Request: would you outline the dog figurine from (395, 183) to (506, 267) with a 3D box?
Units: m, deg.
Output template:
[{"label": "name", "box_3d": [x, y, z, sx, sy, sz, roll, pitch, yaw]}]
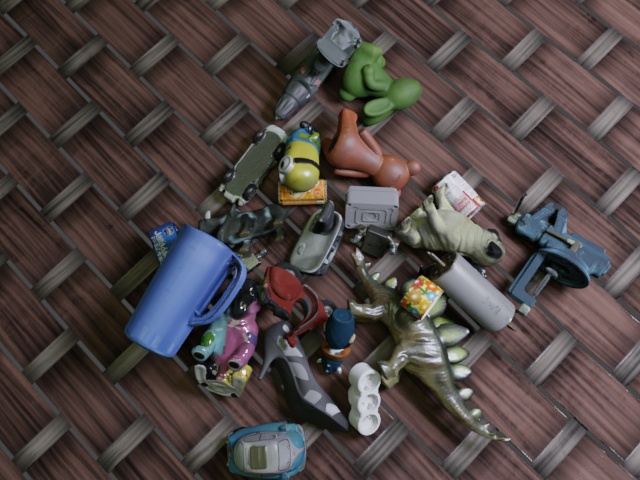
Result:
[{"label": "dog figurine", "box_3d": [0.264, 0.004, 1.111, 0.190, 0.172, 0.121, 48, 55, 5]}]

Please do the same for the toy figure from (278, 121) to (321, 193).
[{"label": "toy figure", "box_3d": [-0.036, -0.180, 1.158, 0.089, 0.082, 0.180, 5, 46, 10]}]

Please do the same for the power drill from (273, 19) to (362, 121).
[{"label": "power drill", "box_3d": [-0.003, -0.370, 1.167, 0.086, 0.207, 0.232, 38, 70, -7]}]

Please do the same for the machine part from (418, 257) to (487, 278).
[{"label": "machine part", "box_3d": [0.281, 0.066, 1.143, 0.139, 0.039, 0.084, -12, 82, -2]}]

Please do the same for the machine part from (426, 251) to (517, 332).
[{"label": "machine part", "box_3d": [0.302, 0.103, 1.066, 0.243, 0.079, 0.079, 42, 82, -9]}]

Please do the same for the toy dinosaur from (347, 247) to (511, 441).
[{"label": "toy dinosaur", "box_3d": [0.198, 0.213, 1.079, 0.199, 0.105, 0.471, -28, 79, -5]}]

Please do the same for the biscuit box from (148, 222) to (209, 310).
[{"label": "biscuit box", "box_3d": [-0.304, 0.064, 1.149, 0.059, 0.062, 0.202, -23, 78, -5]}]

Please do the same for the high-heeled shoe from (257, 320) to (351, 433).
[{"label": "high-heeled shoe", "box_3d": [-0.022, 0.278, 1.106, 0.248, 0.086, 0.145, 37, 49, -8]}]

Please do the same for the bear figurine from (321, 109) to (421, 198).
[{"label": "bear figurine", "box_3d": [0.111, -0.181, 1.174, 0.196, 0.120, 0.132, 20, 33, -19]}]

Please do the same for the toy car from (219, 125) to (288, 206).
[{"label": "toy car", "box_3d": [-0.145, -0.167, 1.199, 0.073, 0.056, 0.201, 36, 83, 3]}]

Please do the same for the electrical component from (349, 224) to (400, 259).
[{"label": "electrical component", "box_3d": [0.116, 0.002, 1.137, 0.102, 0.078, 0.045, 27, 38, 3]}]

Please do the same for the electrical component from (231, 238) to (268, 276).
[{"label": "electrical component", "box_3d": [-0.162, 0.038, 1.170, 0.094, 0.021, 0.063, -38, 79, -7]}]

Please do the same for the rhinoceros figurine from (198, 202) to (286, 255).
[{"label": "rhinoceros figurine", "box_3d": [-0.164, -0.034, 1.148, 0.190, 0.073, 0.112, -11, 55, -8]}]

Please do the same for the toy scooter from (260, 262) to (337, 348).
[{"label": "toy scooter", "box_3d": [-0.056, 0.138, 1.090, 0.184, 0.075, 0.135, 41, 52, -5]}]

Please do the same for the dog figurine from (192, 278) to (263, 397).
[{"label": "dog figurine", "box_3d": [-0.169, 0.185, 1.104, 0.109, 0.191, 0.219, 13, 44, 8]}]

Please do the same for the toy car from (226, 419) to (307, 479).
[{"label": "toy car", "box_3d": [-0.108, 0.411, 1.047, 0.162, 0.103, 0.109, -1, 77, -1]}]

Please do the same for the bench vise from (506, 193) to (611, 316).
[{"label": "bench vise", "box_3d": [0.456, 0.044, 1.103, 0.224, 0.128, 0.240, 37, 77, 12]}]

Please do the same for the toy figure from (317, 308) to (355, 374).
[{"label": "toy figure", "box_3d": [0.035, 0.207, 1.083, 0.058, 0.154, 0.064, -15, 41, -31]}]

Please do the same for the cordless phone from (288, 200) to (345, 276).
[{"label": "cordless phone", "box_3d": [-0.003, -0.003, 1.092, 0.089, 0.184, 0.146, 27, 80, 3]}]

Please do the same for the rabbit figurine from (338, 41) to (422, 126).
[{"label": "rabbit figurine", "box_3d": [0.136, -0.338, 1.192, 0.170, 0.121, 0.159, 27, 87, 10]}]
